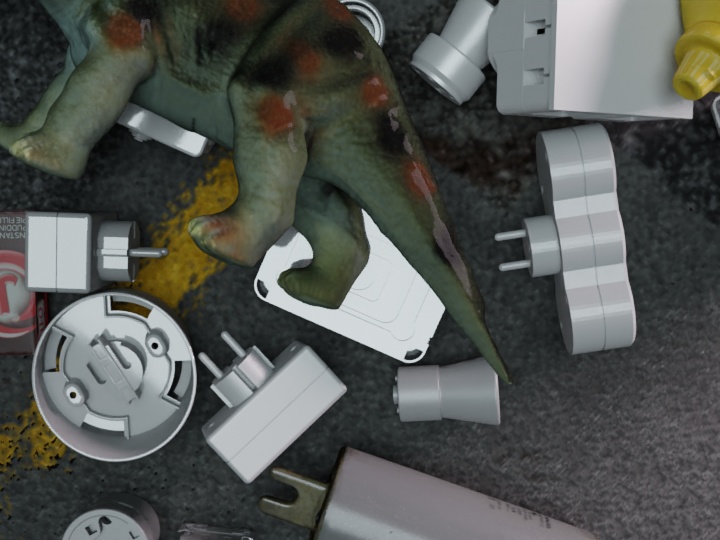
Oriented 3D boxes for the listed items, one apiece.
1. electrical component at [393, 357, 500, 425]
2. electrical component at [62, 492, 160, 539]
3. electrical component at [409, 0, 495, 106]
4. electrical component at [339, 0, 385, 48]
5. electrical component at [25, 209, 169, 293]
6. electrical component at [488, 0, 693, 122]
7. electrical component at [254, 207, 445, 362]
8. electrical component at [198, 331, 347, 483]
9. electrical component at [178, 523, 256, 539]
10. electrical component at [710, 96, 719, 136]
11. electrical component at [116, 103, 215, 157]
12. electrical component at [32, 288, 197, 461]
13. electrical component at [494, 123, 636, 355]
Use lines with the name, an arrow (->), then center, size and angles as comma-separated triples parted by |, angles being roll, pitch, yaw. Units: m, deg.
electrical component -> 0.054, 0.076, 0.674 | 0.065, 0.044, 0.044 | -3, 94, 6
electrical component -> -0.156, 0.171, 0.681 | 0.055, 0.047, 0.055 | 0, 94, 1
electrical component -> 0.063, -0.134, 0.655 | 0.045, 0.045, 0.055 | 39, 94, -2
electrical component -> -0.005, -0.142, 0.654 | 0.040, 0.046, 0.040 | 0, 94, 1
electrical component -> -0.157, -0.012, 0.658 | 0.077, 0.065, 0.047 | 2, 94, 1
electrical component -> 0.135, -0.182, 0.618 | 0.105, 0.060, 0.186 | -2, 95, -31
electrical component -> 0.000, 0.000, 0.660 | 0.113, 0.057, 0.078 | 24, 95, -1
electrical component -> -0.066, 0.072, 0.661 | 0.083, 0.047, 0.075 | -43, 99, -9
electrical component -> -0.094, 0.196, 0.685 | 0.081, 0.042, 0.063 | 6, 91, 0
electrical component -> 0.285, -0.071, 0.649 | 0.109, 0.056, 0.108 | -20, 94, 3
electrical component -> -0.117, -0.125, 0.657 | 0.100, 0.048, 0.099 | 24, 94, -1
electrical component -> -0.149, 0.061, 0.662 | 0.099, 0.064, 0.099 | -1, 100, -5
electrical component -> 0.120, -0.016, 0.659 | 0.074, 0.052, 0.138 | -9, 94, 2
